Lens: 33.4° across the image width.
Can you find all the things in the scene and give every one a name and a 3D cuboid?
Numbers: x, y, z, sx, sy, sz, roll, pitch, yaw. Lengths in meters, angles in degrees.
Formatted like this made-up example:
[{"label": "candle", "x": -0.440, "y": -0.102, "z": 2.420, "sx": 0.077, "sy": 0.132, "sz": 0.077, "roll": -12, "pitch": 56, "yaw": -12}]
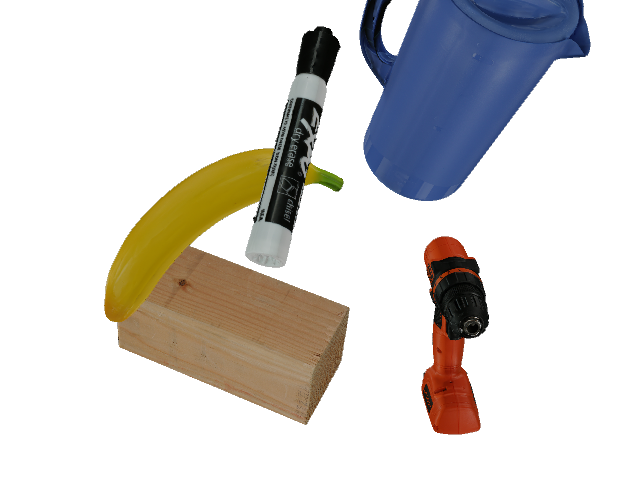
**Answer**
[{"label": "marker", "x": -0.012, "y": -0.046, "z": 0.499, "sx": 0.020, "sy": 0.121, "sz": 0.020, "roll": 12, "pitch": -19, "yaw": 4}, {"label": "banana", "x": -0.082, "y": -0.012, "z": 0.749, "sx": 0.198, "sy": 0.069, "sz": 0.037, "roll": -30, "pitch": 23, "yaw": 7}, {"label": "wood block", "x": -0.086, "y": 0.085, "z": 1.042, "sx": 0.206, "sy": 0.090, "sz": 0.090, "roll": 21, "pitch": 47, "yaw": 14}, {"label": "pitcher", "x": 0.115, "y": -0.151, "z": 0.963, "sx": 0.144, "sy": 0.149, "sz": 0.243, "roll": -7, "pitch": -31, "yaw": -24}, {"label": "power drill", "x": 0.144, "y": 0.109, "z": 1.136, "sx": 0.057, "sy": 0.188, "sz": 0.184, "roll": -1, "pitch": 24, "yaw": -1}]
